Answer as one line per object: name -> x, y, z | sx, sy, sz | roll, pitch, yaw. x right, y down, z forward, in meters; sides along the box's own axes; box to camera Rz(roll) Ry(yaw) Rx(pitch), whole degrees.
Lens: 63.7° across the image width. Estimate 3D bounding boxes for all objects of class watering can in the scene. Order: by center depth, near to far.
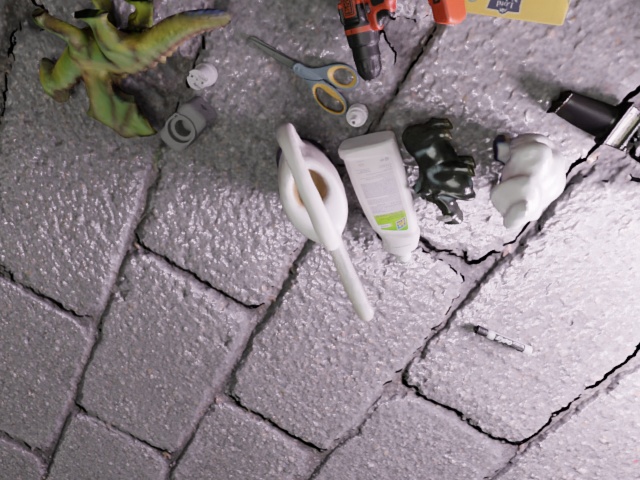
watering can -> 0.003, -0.044, 0.870 | 0.104, 0.228, 0.342 | -22, 113, 5

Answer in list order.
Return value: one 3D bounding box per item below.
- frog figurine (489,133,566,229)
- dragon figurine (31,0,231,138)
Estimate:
frog figurine -> 0.325, -0.088, 0.799 | 0.123, 0.163, 0.134 | 6, 120, 9
dragon figurine -> -0.334, -0.290, 0.890 | 0.411, 0.125, 0.237 | 11, 131, 15
